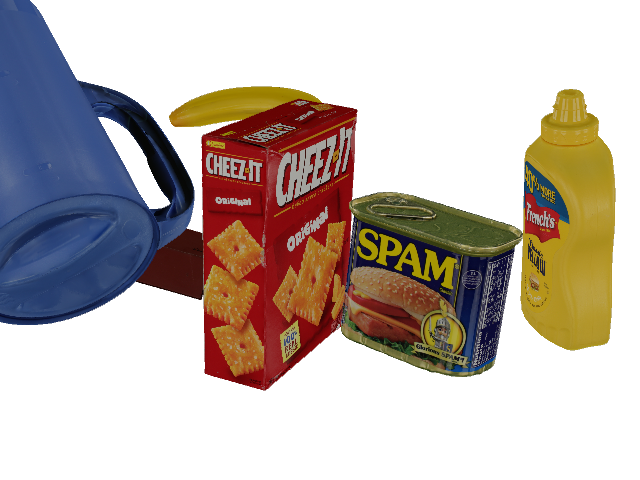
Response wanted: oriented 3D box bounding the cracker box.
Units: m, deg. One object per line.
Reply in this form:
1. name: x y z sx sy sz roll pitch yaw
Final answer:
1. cracker box: -0.032 -0.002 0.931 0.072 0.214 0.164 13 23 24

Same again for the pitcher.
1. pitcher: -0.207 -0.072 0.769 0.145 0.243 0.149 -38 -32 14

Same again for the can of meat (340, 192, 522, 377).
1. can of meat: 0.062 0.026 0.636 0.102 0.084 0.057 20 23 34

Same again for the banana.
1. banana: -0.070 -0.145 1.194 0.198 0.037 0.069 8 42 18

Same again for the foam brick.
1. foam brick: -0.151 0.019 1.107 0.078 0.051 0.053 17 28 -5

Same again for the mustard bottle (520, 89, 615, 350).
1. mustard bottle: 0.186 -0.020 0.803 0.058 0.192 0.096 -9 27 -9
